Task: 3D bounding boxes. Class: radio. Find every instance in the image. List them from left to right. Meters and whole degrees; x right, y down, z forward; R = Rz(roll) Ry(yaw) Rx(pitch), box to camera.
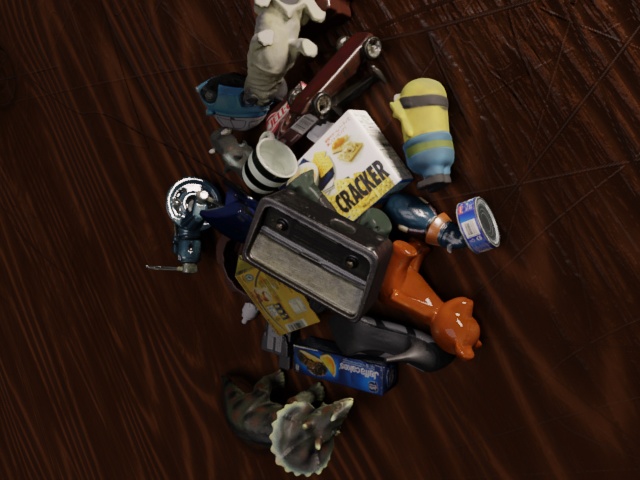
[{"bbox_3d":[-0.005,0.019,0.865,0.230,0.073,0.131,27,118,15],"label":"radio"}]

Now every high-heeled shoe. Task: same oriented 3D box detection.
[{"bbox_3d":[0.125,0.173,0.978,0.249,0.145,0.086,26,116,59],"label":"high-heeled shoe"}]

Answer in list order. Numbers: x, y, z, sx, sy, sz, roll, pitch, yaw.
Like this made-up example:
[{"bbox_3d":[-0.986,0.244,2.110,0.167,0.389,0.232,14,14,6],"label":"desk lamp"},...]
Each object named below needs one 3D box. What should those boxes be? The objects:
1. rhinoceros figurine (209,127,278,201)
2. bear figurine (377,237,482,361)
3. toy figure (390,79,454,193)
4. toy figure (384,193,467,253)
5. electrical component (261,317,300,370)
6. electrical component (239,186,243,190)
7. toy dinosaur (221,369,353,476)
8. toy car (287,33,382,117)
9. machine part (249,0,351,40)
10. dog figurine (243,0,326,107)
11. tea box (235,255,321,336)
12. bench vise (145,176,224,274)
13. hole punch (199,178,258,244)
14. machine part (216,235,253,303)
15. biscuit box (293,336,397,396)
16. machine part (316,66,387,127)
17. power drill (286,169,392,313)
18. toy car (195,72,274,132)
[{"bbox_3d":[-0.147,-0.145,1.078,0.190,0.112,0.073,51,123,9],"label":"rhinoceros figurine"},{"bbox_3d":[0.190,0.097,0.875,0.196,0.120,0.131,32,109,25],"label":"bear figurine"},{"bbox_3d":[0.176,-0.171,0.873,0.089,0.082,0.180,-16,79,16],"label":"toy figure"},{"bbox_3d":[0.182,-0.029,0.900,0.155,0.058,0.064,33,111,25],"label":"toy figure"},{"bbox_3d":[-0.082,0.215,1.118,0.075,0.047,0.119,15,103,32],"label":"electrical component"},{"bbox_3d":[-0.147,-0.072,1.108,0.063,0.021,0.093,34,157,26],"label":"electrical component"},{"bbox_3d":[-0.103,0.349,1.061,0.405,0.192,0.131,-1,96,34],"label":"toy dinosaur"},{"bbox_3d":[0.025,-0.280,0.924,0.089,0.053,0.202,25,71,45],"label":"toy car"},{"bbox_3d":[-0.034,-0.476,0.973,0.201,0.087,0.201,-13,87,34],"label":"machine part"},{"bbox_3d":[-0.085,-0.342,0.938,0.190,0.121,0.172,152,133,-64],"label":"dog figurine"},{"bbox_3d":[-0.076,0.092,1.019,0.098,0.068,0.169,-20,121,13],"label":"tea box"},{"bbox_3d":[-0.270,-0.042,1.136,0.240,0.129,0.223,155,128,-65],"label":"bench vise"},{"bbox_3d":[-0.146,-0.041,0.999,0.092,0.142,0.116,-51,45,-8],"label":"hole punch"},{"bbox_3d":[-0.131,0.044,1.113,0.180,0.056,0.179,9,108,29],"label":"machine part"},{"bbox_3d":[0.046,0.236,1.024,0.203,0.063,0.059,6,100,34],"label":"biscuit box"},{"bbox_3d":[0.052,-0.255,0.949,0.139,0.084,0.039,-30,110,26],"label":"machine part"},{"bbox_3d":[-0.002,-0.003,0.938,0.207,0.086,0.232,51,122,10],"label":"power drill"},{"bbox_3d":[-0.163,-0.273,1.087,0.162,0.109,0.102,16,128,20],"label":"toy car"}]
